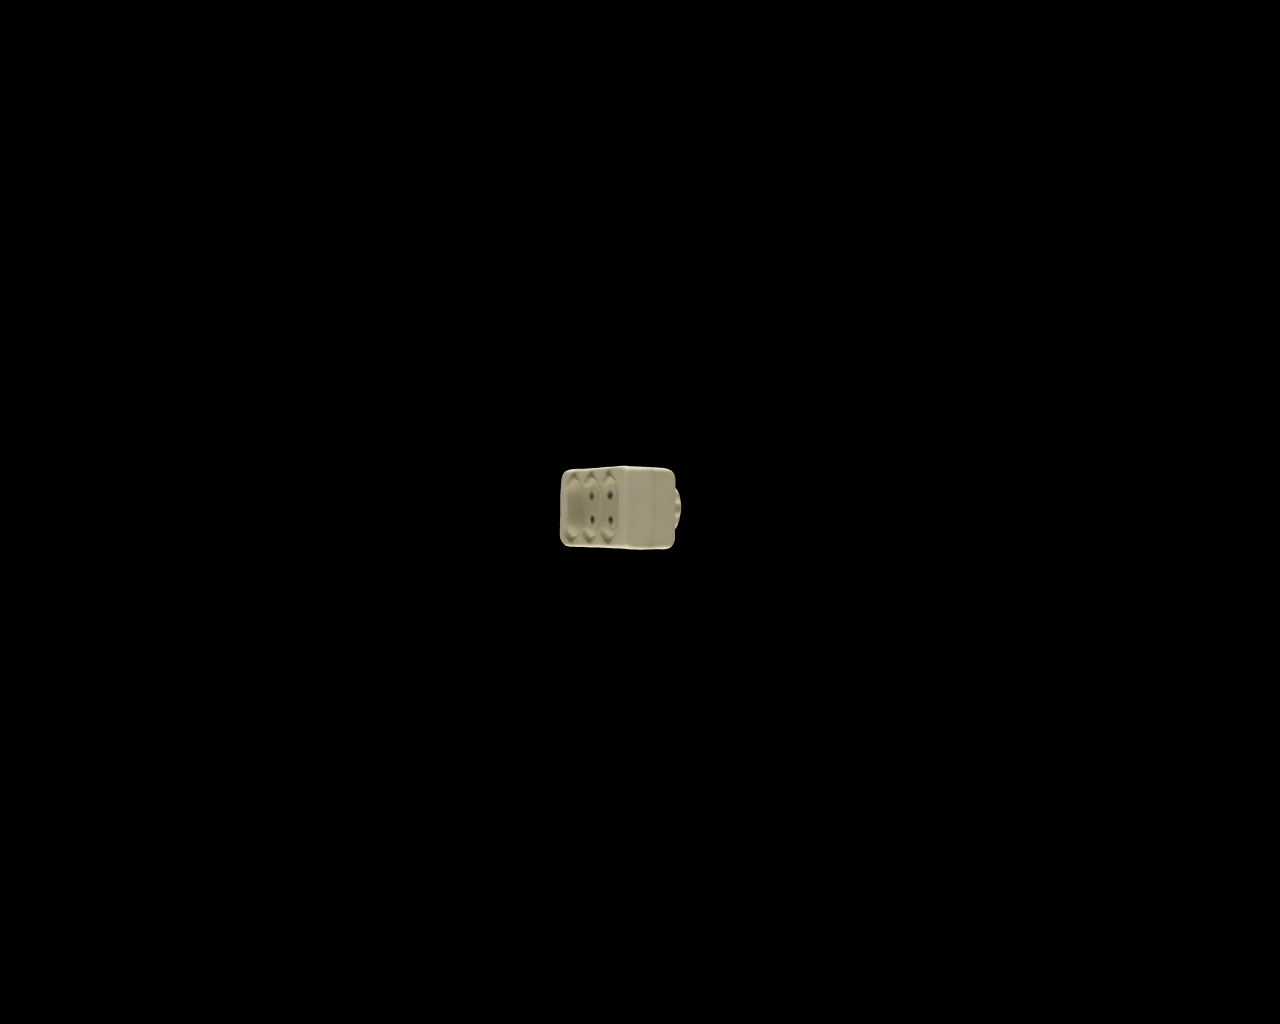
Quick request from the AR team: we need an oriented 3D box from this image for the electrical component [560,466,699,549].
[{"bbox_3d":[0.001,-0.003,0.650,0.077,0.047,0.065,0,0,-39],"label":"electrical component"}]
